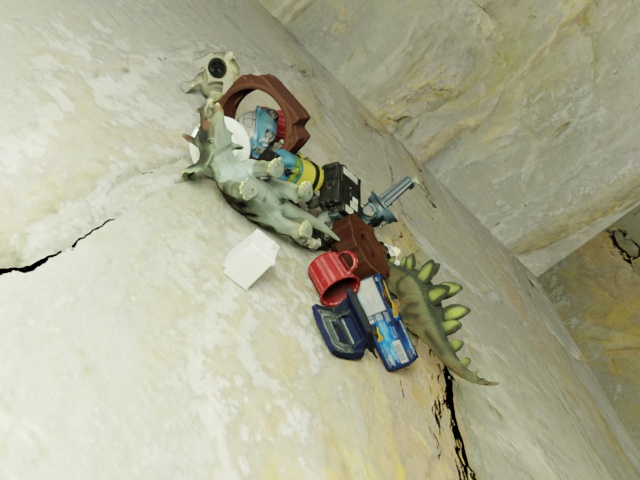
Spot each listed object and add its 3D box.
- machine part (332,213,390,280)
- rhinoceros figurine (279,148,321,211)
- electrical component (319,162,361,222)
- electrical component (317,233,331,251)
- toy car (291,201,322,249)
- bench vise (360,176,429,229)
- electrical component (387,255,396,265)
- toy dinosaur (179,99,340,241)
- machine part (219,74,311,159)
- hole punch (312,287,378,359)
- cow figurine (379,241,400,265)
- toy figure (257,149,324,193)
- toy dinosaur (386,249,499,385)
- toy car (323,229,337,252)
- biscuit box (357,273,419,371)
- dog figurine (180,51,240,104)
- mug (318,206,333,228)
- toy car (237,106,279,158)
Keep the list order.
[{"bbox_3d":[0.098,0.022,1.249,0.179,0.056,0.179,45,26,-30],"label":"machine part"},{"bbox_3d":[-0.061,-0.153,1.333,0.190,0.112,0.073,44,-10,26],"label":"rhinoceros figurine"},{"bbox_3d":[0.051,-0.108,1.315,0.114,0.058,0.134,34,53,-47],"label":"electrical component"},{"bbox_3d":[-0.003,-0.004,1.299,0.094,0.021,0.063,8,44,-57],"label":"electrical component"},{"bbox_3d":[-0.063,-0.059,1.238,0.202,0.056,0.073,58,19,20],"label":"toy car"},{"bbox_3d":[0.189,-0.110,1.572,0.129,0.240,0.223,53,6,22],"label":"bench vise"},{"bbox_3d":[0.136,0.041,1.411,0.119,0.075,0.047,59,23,16],"label":"electrical component"},{"bbox_3d":[-0.128,-0.094,1.083,0.192,0.131,0.404,17,-21,39],"label":"toy dinosaur"},{"bbox_3d":[-0.140,-0.261,1.233,0.201,0.201,0.087,49,24,2],"label":"machine part"},{"bbox_3d":[0.048,0.170,1.040,0.142,0.092,0.115,61,-5,35],"label":"hole punch"},{"bbox_3d":[0.186,0.068,1.465,0.098,0.068,0.167,29,25,-28],"label":"cow figurine"},{"bbox_3d":[-0.059,-0.149,1.184,0.180,0.089,0.082,29,33,-54],"label":"toy figure"},{"bbox_3d":[0.230,0.159,1.222,0.105,0.198,0.472,21,32,-44],"label":"toy dinosaur"},{"bbox_3d":[0.051,0.060,1.242,0.089,0.053,0.202,34,32,-43],"label":"toy car"},{"bbox_3d":[0.139,0.175,1.150,0.063,0.059,0.202,-5,70,-65],"label":"biscuit box"},{"bbox_3d":[-0.240,-0.415,1.365,0.121,0.172,0.190,56,28,-10],"label":"dog figurine"},{"bbox_3d":[0.032,-0.071,1.395,0.109,0.081,0.107,58,31,-11],"label":"mug"},{"bbox_3d":[-0.167,-0.269,1.359,0.103,0.109,0.162,16,43,-15],"label":"toy car"}]
